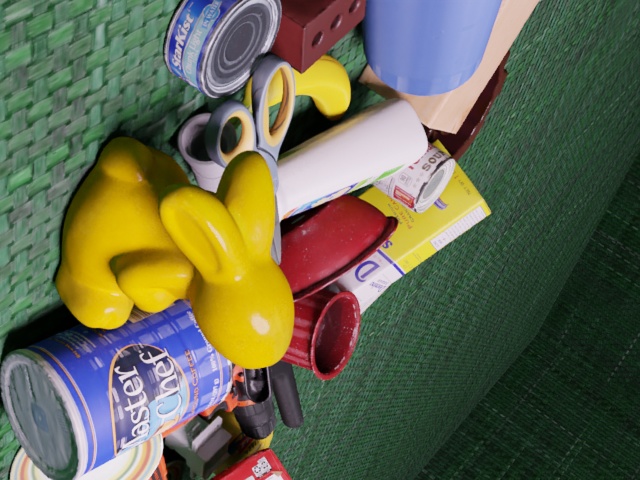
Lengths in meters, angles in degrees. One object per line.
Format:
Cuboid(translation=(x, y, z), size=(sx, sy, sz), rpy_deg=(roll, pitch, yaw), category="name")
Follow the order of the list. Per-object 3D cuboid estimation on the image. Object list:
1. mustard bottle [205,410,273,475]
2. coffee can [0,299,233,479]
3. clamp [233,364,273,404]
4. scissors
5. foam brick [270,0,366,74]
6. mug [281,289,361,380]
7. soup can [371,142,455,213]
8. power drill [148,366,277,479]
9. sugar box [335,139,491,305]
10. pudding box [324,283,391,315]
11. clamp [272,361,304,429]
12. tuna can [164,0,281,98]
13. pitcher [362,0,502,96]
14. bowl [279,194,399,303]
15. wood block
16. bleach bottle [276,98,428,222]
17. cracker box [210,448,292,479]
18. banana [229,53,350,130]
Cuboid(translation=(-0.094, 0.209, 1.240), size=(0.096, 0.058, 0.192), rpy_deg=(-45, 159, -24), category="mustard bottle")
Cuboid(translation=(-0.151, 0.105, 0.798), size=(0.140, 0.103, 0.103), rpy_deg=(-24, 146, -40), category="coffee can")
Cuboid(translation=(-0.062, 0.060, 0.942), size=(0.120, 0.039, 0.171), rpy_deg=(72, 24, -60), category="clamp")
Cuboid(translation=(-0.052, -0.041, 0.798), size=(0.096, 0.016, 0.202), rpy_deg=(-33, 142, -42), category="scissors")
Cuboid(translation=(-0.007, -0.172, 0.784), size=(0.078, 0.051, 0.053), rpy_deg=(-46, 160, -25), category="foam brick")
Cuboid(translation=(-0.012, 0.093, 1.100), size=(0.093, 0.082, 0.117), rpy_deg=(-63, 148, -21), category="mug")
Cuboid(translation=(0.077, -0.081, 1.080), size=(0.068, 0.102, 0.068), rpy_deg=(-46, 160, -23), category="soup can")
Cuboid(translation=(-0.120, 0.175, 1.047), size=(0.187, 0.057, 0.184), rpy_deg=(-44, 137, -33), category="power drill")
Cuboid(translation=(0.081, -0.017, 1.128), size=(0.176, 0.093, 0.048), rpy_deg=(-35, 151, 4), category="sugar box")
Cuboid(translation=(0.029, 0.034, 1.185), size=(0.113, 0.090, 0.039), rpy_deg=(-44, 160, -28), category="pudding box")
Cuboid(translation=(-0.041, 0.108, 1.184), size=(0.209, 0.036, 0.164), rpy_deg=(48, 56, -58), category="clamp")
Cuboid(translation=(-0.065, -0.140, 0.724), size=(0.086, 0.034, 0.086), rpy_deg=(-47, 161, -23), category="tuna can")
Cuboid(translation=(0.101, -0.219, 0.838), size=(0.145, 0.149, 0.243), rpy_deg=(-55, 167, -19), category="pitcher")
Cuboid(translation=(-0.007, 0.001, 1.024), size=(0.162, 0.055, 0.162), rpy_deg=(-31, -169, 7), category="bowl")
Cuboid(translation=(0.136, -0.214, 1.013), size=(0.206, 0.090, 0.090), rpy_deg=(-59, 162, 14), category="wood block")
Cuboid(translation=(-0.019, -0.052, 0.934), size=(0.250, 0.068, 0.103), rpy_deg=(-28, -177, -39), category="bleach bottle")
Cuboid(translation=(-0.105, 0.290, 1.140), size=(0.164, 0.072, 0.214), rpy_deg=(-32, 173, -8), category="cracker box")
Cuboid(translation=(-0.014, -0.127, 0.881), size=(0.070, 0.037, 0.197), rpy_deg=(-45, 167, 25), category="banana")
